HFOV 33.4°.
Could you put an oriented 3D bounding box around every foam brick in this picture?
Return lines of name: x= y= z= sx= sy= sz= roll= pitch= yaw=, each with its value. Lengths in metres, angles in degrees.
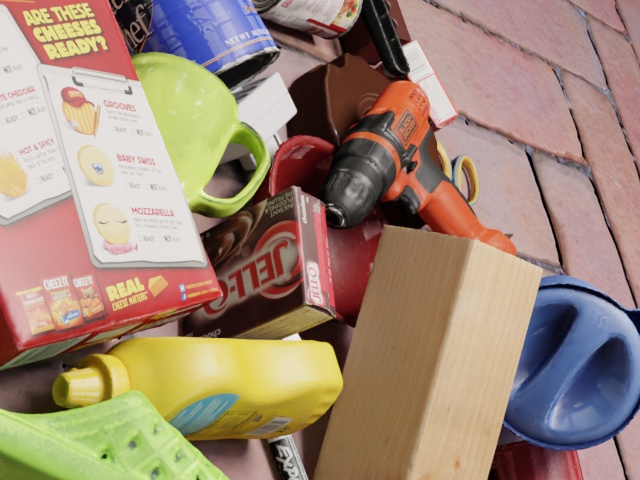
foam brick: x=0.049 y=-0.225 z=1.078 sx=0.052 sy=0.051 sz=0.078 roll=4 pitch=64 yaw=-51

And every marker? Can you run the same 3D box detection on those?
marker: x=-0.022 y=0.158 z=0.752 sx=0.020 sy=0.020 sz=0.121 roll=-6 pitch=71 yaw=-53

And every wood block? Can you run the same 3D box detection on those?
wood block: x=0.077 y=0.103 z=0.769 sx=0.090 sy=0.091 sz=0.206 roll=20 pitch=83 yaw=-43

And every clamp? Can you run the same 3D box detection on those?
clamp: x=0.047 y=-0.277 z=1.023 sx=0.210 sy=0.165 sz=0.036 roll=43 pitch=25 yaw=30

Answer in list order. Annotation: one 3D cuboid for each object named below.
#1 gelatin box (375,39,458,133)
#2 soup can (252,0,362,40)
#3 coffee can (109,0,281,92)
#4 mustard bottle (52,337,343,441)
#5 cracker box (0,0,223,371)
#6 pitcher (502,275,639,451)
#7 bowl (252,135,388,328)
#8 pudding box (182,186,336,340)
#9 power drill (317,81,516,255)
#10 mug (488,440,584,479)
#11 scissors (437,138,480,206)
gelatin box: x=0.095 y=-0.147 z=1.065 sx=0.030 sy=0.073 sz=0.089 roll=-29 pitch=91 yaw=-14
soup can: x=-0.019 y=-0.229 z=0.983 sx=0.102 sy=0.069 sz=0.068 roll=8 pitch=61 yaw=-48
coffee can: x=-0.108 y=-0.178 z=0.806 sx=0.102 sy=0.103 sz=0.140 roll=-30 pitch=91 yaw=-55
mustard bottle: x=-0.080 y=0.093 z=0.658 sx=0.191 sy=0.096 sz=0.058 roll=8 pitch=58 yaw=-48
cracker box: x=-0.164 y=-0.041 z=0.608 sx=0.163 sy=0.072 sz=0.214 roll=-13 pitch=79 yaw=-56
pitcher: x=0.202 y=0.098 z=0.945 sx=0.242 sy=0.149 sz=0.145 roll=-12 pitch=118 yaw=-78
bowl: x=-0.006 y=0.001 z=0.843 sx=0.162 sy=0.055 sz=0.162 roll=34 pitch=43 yaw=-40
pudding box: x=-0.045 y=0.027 z=0.732 sx=0.039 sy=0.114 sz=0.090 roll=27 pitch=47 yaw=-43
power drill: x=0.082 y=-0.018 z=0.874 sx=0.187 sy=0.057 sz=0.184 roll=54 pitch=42 yaw=-20
mug: x=0.174 y=0.216 z=0.904 sx=0.117 sy=0.093 sz=0.081 roll=1 pitch=69 yaw=-29
scissors: x=0.125 y=-0.030 z=1.069 sx=0.096 sy=0.016 sz=0.201 roll=43 pitch=39 yaw=-21
